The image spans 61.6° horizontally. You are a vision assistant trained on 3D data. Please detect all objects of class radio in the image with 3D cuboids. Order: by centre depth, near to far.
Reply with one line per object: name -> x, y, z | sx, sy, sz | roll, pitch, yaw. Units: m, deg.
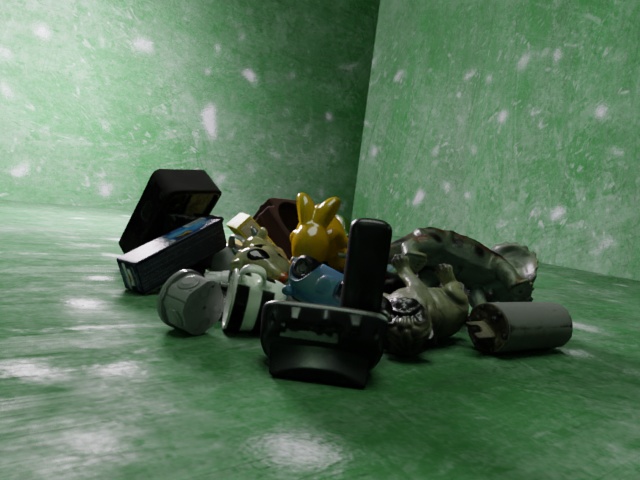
radio -> -0.317, -0.041, 1.118 | 0.131, 0.229, 0.073 | -2, 45, -51

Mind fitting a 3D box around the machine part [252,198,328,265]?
machine part -> -0.056, -0.002, 1.288 | 0.201, 0.087, 0.201 | 51, 24, 21

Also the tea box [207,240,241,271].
tea box -> -0.181, 0.040, 1.265 | 0.098, 0.068, 0.169 | 8, 4, 19

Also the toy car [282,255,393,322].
toy car -> 0.014, 0.093, 0.723 | 0.109, 0.103, 0.162 | 32, -3, -43

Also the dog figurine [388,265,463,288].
dog figurine -> 0.189, 0.079, 1.137 | 0.191, 0.108, 0.219 | 41, -19, -4

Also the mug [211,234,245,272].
mug -> -0.147, 0.048, 1.042 | 0.107, 0.109, 0.081 | 24, 23, 39

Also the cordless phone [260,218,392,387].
cordless phone -> 0.009, 0.062, 0.609 | 0.147, 0.184, 0.089 | 8, 9, 1

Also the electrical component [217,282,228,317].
electrical component -> -0.157, 0.091, 0.835 | 0.078, 0.045, 0.102 | 8, 4, 32

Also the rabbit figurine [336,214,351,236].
rabbit figurine -> 0.042, 0.034, 1.187 | 0.121, 0.170, 0.159 | -24, 31, 12

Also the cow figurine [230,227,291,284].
cow figurine -> -0.102, 0.042, 0.920 | 0.127, 0.085, 0.195 | 42, 8, 3

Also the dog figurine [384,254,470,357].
dog figurine -> 0.161, 0.121, 0.787 | 0.172, 0.121, 0.191 | 11, 23, -3

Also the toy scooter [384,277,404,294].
toy scooter -> 0.061, 0.092, 0.993 | 0.135, 0.075, 0.184 | 10, 10, 37

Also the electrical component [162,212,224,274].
electrical component -> -0.255, 0.013, 1.071 | 0.058, 0.134, 0.115 | 12, 9, 40

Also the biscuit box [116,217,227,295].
biscuit box -> -0.259, 0.022, 0.967 | 0.059, 0.062, 0.203 | 10, 29, 37

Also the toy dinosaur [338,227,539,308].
toy dinosaur -> 0.234, 0.040, 0.957 | 0.405, 0.131, 0.192 | 22, 25, -6

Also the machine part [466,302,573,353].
machine part -> 0.315, 0.134, 0.840 | 0.243, 0.079, 0.079 | 3, 6, -34

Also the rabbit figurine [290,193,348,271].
rabbit figurine -> -0.002, -0.003, 0.998 | 0.122, 0.162, 0.173 | 10, 13, 12
